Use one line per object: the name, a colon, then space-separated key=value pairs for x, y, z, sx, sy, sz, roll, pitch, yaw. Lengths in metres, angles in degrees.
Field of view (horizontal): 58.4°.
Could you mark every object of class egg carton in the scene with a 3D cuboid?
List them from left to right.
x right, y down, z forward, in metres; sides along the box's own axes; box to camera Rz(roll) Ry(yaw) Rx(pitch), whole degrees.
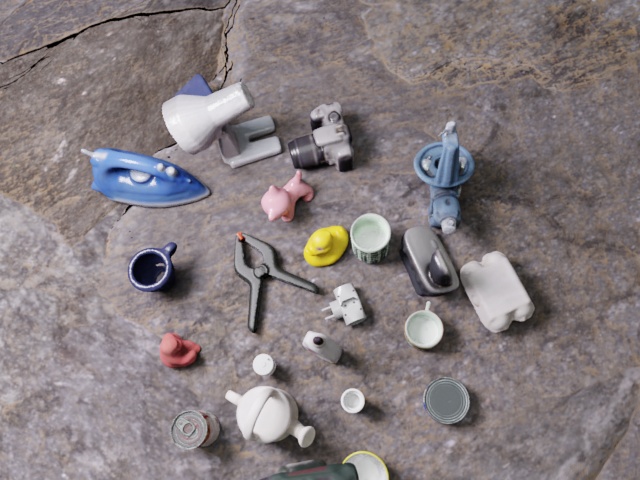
egg carton: x=0.348 y=0.103 z=1.136 sx=0.107 sy=0.069 sz=0.150 roll=-25 pitch=73 yaw=-3

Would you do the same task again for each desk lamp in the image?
desk lamp: x=-0.203 y=-0.244 z=1.209 sx=0.203 sy=0.213 sz=0.118 roll=-18 pitch=72 yaw=-1

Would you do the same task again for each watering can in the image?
watering can: x=-0.092 y=0.318 z=1.038 sx=0.172 sy=0.194 sz=0.101 roll=3 pitch=73 yaw=5

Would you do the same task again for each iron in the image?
iron: x=-0.375 y=-0.146 z=1.229 sx=0.258 sy=0.141 sz=0.119 roll=9 pitch=74 yaw=7

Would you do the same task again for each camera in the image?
camera: x=-0.003 y=-0.219 z=1.245 sx=0.137 sy=0.101 sz=0.143 roll=-15 pitch=72 yaw=0

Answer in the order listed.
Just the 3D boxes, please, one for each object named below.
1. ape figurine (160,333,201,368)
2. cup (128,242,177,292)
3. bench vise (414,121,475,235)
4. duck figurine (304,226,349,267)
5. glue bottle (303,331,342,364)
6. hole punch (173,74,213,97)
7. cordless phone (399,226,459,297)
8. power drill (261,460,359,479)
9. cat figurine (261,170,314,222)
ape figurine: x=-0.288 y=0.217 z=1.138 sx=0.076 sy=0.092 sz=0.077 roll=-32 pitch=73 yaw=-5
cup: x=-0.330 y=0.060 z=1.187 sx=0.091 sy=0.095 sz=0.118 roll=36 pitch=79 yaw=14
bench vise: x=0.262 y=-0.126 z=1.134 sx=0.121 sy=0.220 sz=0.207 roll=-20 pitch=72 yaw=-1
duck figurine: x=0.011 y=0.004 z=1.183 sx=0.104 sy=0.086 sz=0.077 roll=-36 pitch=74 yaw=-7
glue bottle: x=0.000 y=0.197 z=1.079 sx=0.078 sy=0.173 sz=0.037 roll=23 pitch=76 yaw=11
hole punch: x=-0.278 y=-0.301 z=1.296 sx=0.101 sy=0.091 sz=0.108 roll=-30 pitch=73 yaw=-5
cordless phone: x=0.217 y=0.029 z=1.108 sx=0.094 sy=0.185 sz=0.147 roll=-25 pitch=73 yaw=-3
power drill: x=-0.044 y=0.433 z=0.992 sx=0.229 sy=0.208 sz=0.075 roll=-12 pitch=72 yaw=1
cat figurine: x=-0.075 y=-0.092 z=1.203 sx=0.067 sy=0.118 sz=0.128 roll=37 pitch=79 yaw=14
